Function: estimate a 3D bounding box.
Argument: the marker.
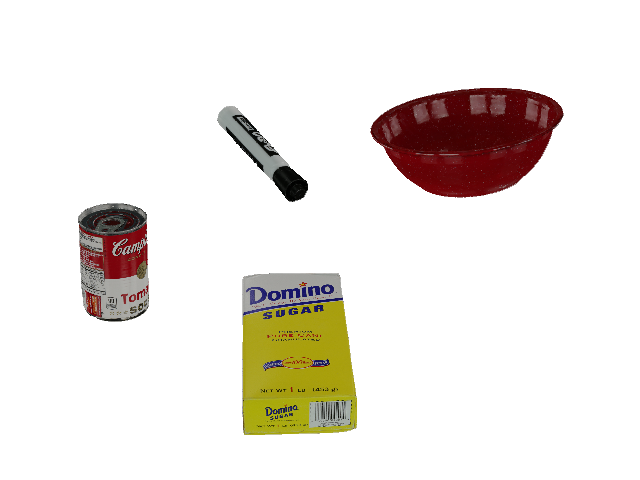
[{"bbox_3d":[-0.043,-0.064,0.786,0.020,0.020,0.121,0,32,-34],"label":"marker"}]

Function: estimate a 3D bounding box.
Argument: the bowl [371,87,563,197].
[{"bbox_3d":[0.126,-0.080,0.911,0.162,0.055,0.162,-8,24,3],"label":"bowl"}]

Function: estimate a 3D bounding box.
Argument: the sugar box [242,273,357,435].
[{"bbox_3d":[-0.022,0.092,0.923,0.093,0.048,0.176,-1,35,-4],"label":"sugar box"}]

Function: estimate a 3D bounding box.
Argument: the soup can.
[{"bbox_3d":[-0.208,0.022,1.079,0.068,0.102,0.068,2,26,-1],"label":"soup can"}]
